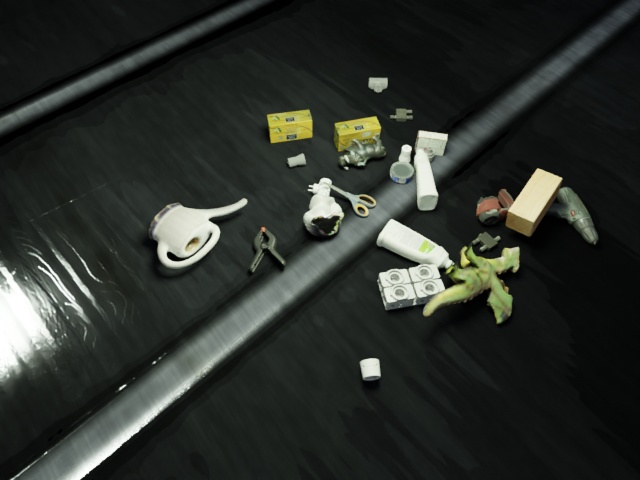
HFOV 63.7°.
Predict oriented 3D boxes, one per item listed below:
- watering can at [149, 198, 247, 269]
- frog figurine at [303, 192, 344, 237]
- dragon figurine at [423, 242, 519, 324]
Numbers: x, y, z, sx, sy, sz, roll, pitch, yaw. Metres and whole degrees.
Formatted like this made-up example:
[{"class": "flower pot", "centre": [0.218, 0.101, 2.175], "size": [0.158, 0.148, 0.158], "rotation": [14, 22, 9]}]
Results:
[{"class": "watering can", "centre": [-0.422, -0.053, 1.727], "size": [0.226, 0.354, 0.101], "rotation": [29, -30, 19]}, {"class": "frog figurine", "centre": [0.005, -0.089, 1.769], "size": [0.137, 0.120, 0.162], "rotation": [-25, 35, -3]}, {"class": "dragon figurine", "centre": [0.495, 0.152, 1.579], "size": [0.243, 0.417, 0.120], "rotation": [40, -27, 3]}]
